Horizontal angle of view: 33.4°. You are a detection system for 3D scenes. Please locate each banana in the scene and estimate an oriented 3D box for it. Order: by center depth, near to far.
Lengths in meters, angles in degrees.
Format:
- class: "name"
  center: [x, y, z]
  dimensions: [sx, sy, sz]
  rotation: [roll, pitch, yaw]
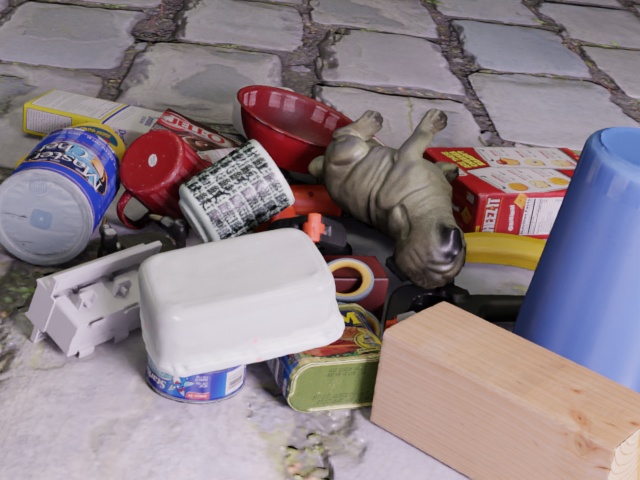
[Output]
- class: "banana"
  center: [0.224, 0.019, 1.186]
  dimensions: [0.198, 0.037, 0.069]
  rotation: [14, 24, 16]

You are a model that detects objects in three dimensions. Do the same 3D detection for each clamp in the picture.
- class: "clamp"
  center: [0.127, 0.060, 1.070]
  dimensions: [0.209, 0.036, 0.165]
  rotation: [-14, 31, -38]
- class: "clamp"
  center: [-0.007, 0.001, 1.087]
  dimensions: [0.120, 0.039, 0.172]
  rotation: [-1, -5, -16]

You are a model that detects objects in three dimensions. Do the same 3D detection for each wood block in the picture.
- class: "wood block"
  center: [0.150, 0.136, 0.840]
  dimensions: [0.206, 0.091, 0.090]
  rotation: [25, 29, 35]

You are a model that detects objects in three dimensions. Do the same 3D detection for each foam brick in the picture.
- class: "foam brick"
  center: [0.021, 0.049, 1.046]
  dimensions: [0.078, 0.053, 0.051]
  rotation: [2, 25, -15]

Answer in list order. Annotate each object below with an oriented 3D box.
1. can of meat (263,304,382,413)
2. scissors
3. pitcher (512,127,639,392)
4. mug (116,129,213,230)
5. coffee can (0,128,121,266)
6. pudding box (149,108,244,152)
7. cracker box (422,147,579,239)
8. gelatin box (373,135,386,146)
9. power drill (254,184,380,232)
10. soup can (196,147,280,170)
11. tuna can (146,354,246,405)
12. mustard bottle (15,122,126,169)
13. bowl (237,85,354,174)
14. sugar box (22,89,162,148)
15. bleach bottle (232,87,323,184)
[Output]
- class: "can of meat"
  center: [0.006, 0.102, 0.918]
  dimensions: [0.102, 0.057, 0.084]
  rotation: [-3, 28, -20]
- class: "scissors"
  center: [-0.033, 0.042, 0.985]
  dimensions: [0.201, 0.096, 0.016]
  rotation: [21, -21, -9]
- class: "pitcher"
  center: [0.254, 0.028, 0.921]
  dimensions: [0.145, 0.243, 0.149]
  rotation: [7, 30, -8]
- class: "mug"
  center: [-0.174, -0.060, 1.165]
  dimensions: [0.093, 0.117, 0.081]
  rotation: [49, 1, 36]
- class: "coffee can"
  center: [-0.272, -0.048, 1.115]
  dimensions: [0.103, 0.103, 0.140]
  rotation: [7, 24, 0]
- class: "pudding box"
  center: [-0.159, -0.118, 1.346]
  dimensions: [0.113, 0.039, 0.090]
  rotation: [27, 25, -5]
- class: "cracker box"
  center: [0.252, -0.059, 1.330]
  dimensions: [0.213, 0.072, 0.164]
  rotation: [-3, 25, -19]
- class: "gelatin box"
  center: [0.047, -0.124, 1.467]
  dimensions: [0.073, 0.030, 0.089]
  rotation: [-4, 26, -21]
- class: "power drill"
  center: [0.018, -0.031, 1.221]
  dimensions: [0.187, 0.057, 0.185]
  rotation: [-2, 23, -26]
- class: "soup can"
  center: [-0.107, -0.074, 1.263]
  dimensions: [0.102, 0.068, 0.069]
  rotation: [-10, 29, -33]
- class: "tuna can"
  center: [-0.105, 0.103, 0.910]
  dimensions: [0.086, 0.034, 0.086]
  rotation: [6, 24, -3]
- class: "mustard bottle"
  center: [-0.286, -0.099, 1.279]
  dimensions: [0.096, 0.058, 0.191]
  rotation: [9, 24, 5]
- class: "bowl"
  center: [-0.029, -0.123, 1.253]
  dimensions: [0.162, 0.055, 0.162]
  rotation: [18, 24, -9]
- class: "sugar box"
  center: [-0.294, -0.155, 1.419]
  dimensions: [0.176, 0.048, 0.093]
  rotation: [16, 25, 9]
- class: "bleach bottle"
  center: [-0.025, -0.131, 1.423]
  dimensions: [0.102, 0.068, 0.251]
  rotation: [-7, 30, -28]
